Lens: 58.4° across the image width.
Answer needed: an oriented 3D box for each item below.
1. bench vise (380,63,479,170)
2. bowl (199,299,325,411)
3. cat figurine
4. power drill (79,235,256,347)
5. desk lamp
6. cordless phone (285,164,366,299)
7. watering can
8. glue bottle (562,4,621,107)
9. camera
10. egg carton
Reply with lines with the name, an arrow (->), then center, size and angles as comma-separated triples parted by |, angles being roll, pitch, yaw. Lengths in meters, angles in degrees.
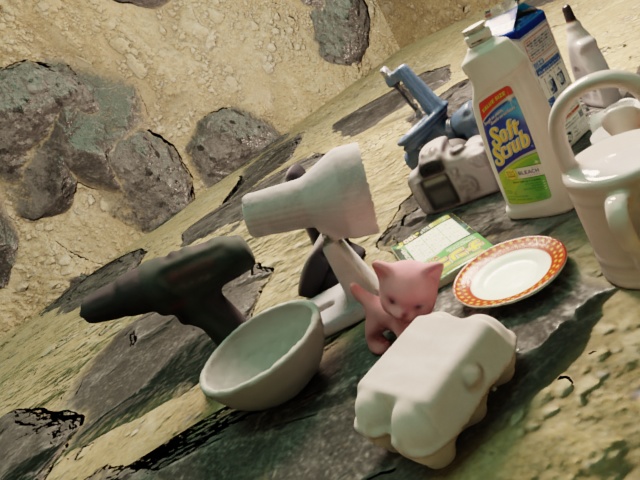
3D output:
bench vise -> 0.214, -0.244, 1.055 | 0.206, 0.220, 0.122 | -20, 21, 32
bowl -> -0.057, 0.150, 0.694 | 0.167, 0.075, 0.167 | -28, 18, 11
cat figurine -> 0.084, 0.064, 0.621 | 0.127, 0.118, 0.067 | -9, 29, 50
power drill -> -0.169, 0.106, 0.777 | 0.230, 0.209, 0.075 | -34, 18, -8
desk lamp -> 0.007, 0.003, 0.753 | 0.203, 0.214, 0.118 | -29, 18, 9
cordless phone -> -0.018, -0.016, 0.891 | 0.094, 0.185, 0.148 | -23, 20, 26
watering can -> 0.274, -0.064, 0.522 | 0.100, 0.194, 0.173 | -26, 19, 18
glue bottle -> 0.428, -0.299, 0.926 | 0.037, 0.173, 0.078 | -30, 18, 6
camera -> 0.222, -0.128, 0.929 | 0.142, 0.101, 0.137 | -19, 22, 34
egg carton -> 0.103, 0.126, 0.505 | 0.150, 0.069, 0.107 | -42, 21, -29
